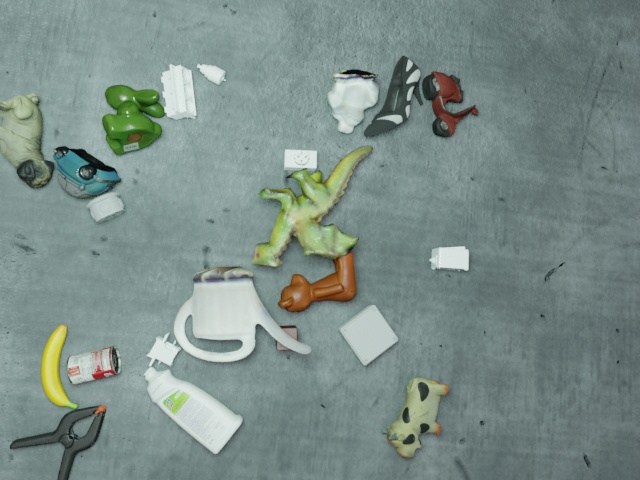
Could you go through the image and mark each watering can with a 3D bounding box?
[{"bbox_3d":[-0.189,0.174,1.222,0.347,0.103,0.226,-3,83,14],"label":"watering can"}]

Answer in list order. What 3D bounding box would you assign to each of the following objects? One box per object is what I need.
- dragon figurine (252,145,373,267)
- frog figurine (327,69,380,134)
[{"bbox_3d":[0.004,-0.064,1.267,0.412,0.120,0.245,-28,74,-7],"label":"dragon figurine"},{"bbox_3d":[0.088,-0.368,1.371,0.138,0.125,0.156,-7,120,-16],"label":"frog figurine"}]
